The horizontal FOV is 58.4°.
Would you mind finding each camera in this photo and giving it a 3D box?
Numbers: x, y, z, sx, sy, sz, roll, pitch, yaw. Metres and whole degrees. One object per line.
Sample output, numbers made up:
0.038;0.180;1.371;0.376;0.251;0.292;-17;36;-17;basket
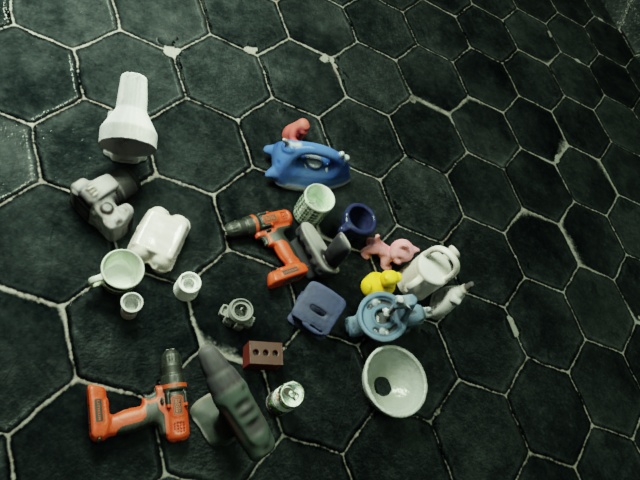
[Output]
-0.450;-0.095;1.254;0.143;0.100;0.137;45;55;2;camera

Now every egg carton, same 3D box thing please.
-0.357;-0.001;1.269;0.107;0.069;0.150;23;57;-13;egg carton

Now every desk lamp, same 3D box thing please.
-0.429;-0.257;1.280;0.118;0.213;0.203;6;62;-23;desk lamp

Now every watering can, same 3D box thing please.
0.288;0.071;1.464;0.101;0.193;0.173;34;55;-5;watering can

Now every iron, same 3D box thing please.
-0.011;-0.207;1.498;0.259;0.141;0.118;5;63;-23;iron

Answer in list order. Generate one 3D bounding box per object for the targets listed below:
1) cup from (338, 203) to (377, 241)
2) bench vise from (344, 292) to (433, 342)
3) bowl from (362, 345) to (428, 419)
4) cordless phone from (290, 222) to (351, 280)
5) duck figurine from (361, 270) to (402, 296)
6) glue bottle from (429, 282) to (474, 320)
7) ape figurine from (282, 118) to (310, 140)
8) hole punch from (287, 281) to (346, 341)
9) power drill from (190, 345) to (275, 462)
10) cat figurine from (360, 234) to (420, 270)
0.079;-0.031;1.478;0.118;0.094;0.091;-30;80;-34;cup
0.183;0.161;1.351;0.208;0.219;0.121;-21;75;-32;bench vise
0.163;0.337;1.338;0.168;0.074;0.167;11;60;-20;bowl
0.013;0.005;1.372;0.094;0.184;0.147;-25;77;-33;cordless phone
0.161;0.107;1.450;0.105;0.086;0.077;-12;70;-30;duck figurine
0.339;0.144;1.463;0.037;0.173;0.078;26;56;-11;glue bottle
-0.058;-0.293;1.551;0.076;0.092;0.078;42;55;0;ape figurine
-0.006;0.167;1.336;0.109;0.091;0.101;33;55;-7;hole punch
-0.182;0.322;1.099;0.076;0.208;0.229;-33;81;-34;power drill
0.187;0.024;1.487;0.128;0.117;0.067;29;56;-9;cat figurine
